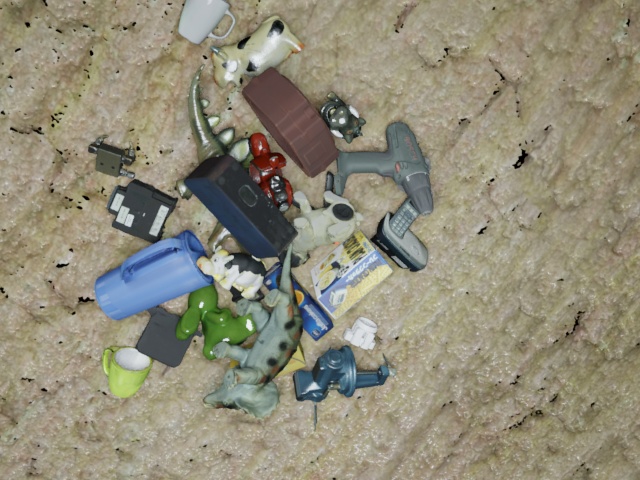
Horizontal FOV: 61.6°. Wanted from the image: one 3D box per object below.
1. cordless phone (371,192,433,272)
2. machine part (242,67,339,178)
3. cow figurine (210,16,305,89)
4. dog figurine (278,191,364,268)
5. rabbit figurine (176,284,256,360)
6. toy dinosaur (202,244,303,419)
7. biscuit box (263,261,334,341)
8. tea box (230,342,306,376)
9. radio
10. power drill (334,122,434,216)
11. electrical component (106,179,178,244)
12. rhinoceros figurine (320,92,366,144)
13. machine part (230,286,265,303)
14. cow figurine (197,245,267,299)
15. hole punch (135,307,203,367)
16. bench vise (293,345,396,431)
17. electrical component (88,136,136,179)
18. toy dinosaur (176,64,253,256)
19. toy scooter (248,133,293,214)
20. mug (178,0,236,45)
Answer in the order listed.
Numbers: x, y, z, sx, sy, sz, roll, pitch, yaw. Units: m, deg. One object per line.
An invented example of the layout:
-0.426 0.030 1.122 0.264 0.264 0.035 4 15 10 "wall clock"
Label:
0.224 -0.032 1.267 0.146 0.089 0.184 42 77 -13 "cordless phone"
-0.058 -0.239 1.101 0.087 0.202 0.200 -41 149 -2 "machine part"
-0.145 -0.391 1.132 0.195 0.085 0.127 -39 110 6 "cow figurine"
-0.004 -0.007 1.210 0.172 0.121 0.190 13 142 -2 "dog figurine"
-0.256 0.184 1.242 0.159 0.121 0.170 -27 79 -33 "rabbit figurine"
-0.108 0.222 1.168 0.404 0.131 0.192 -56 138 -5 "toy dinosaur"
-0.052 0.146 1.282 0.063 0.059 0.202 -40 104 4 "biscuit box"
-0.126 0.283 1.288 0.170 0.098 0.068 -20 105 -3 "tea box"
-0.156 -0.063 1.083 0.229 0.131 0.073 48 64 -23 "radio"
0.133 -0.147 1.178 0.207 0.086 0.232 -9 66 12 "power drill"
-0.400 -0.068 1.195 0.134 0.058 0.115 26 97 -11 "electrical component"
0.044 -0.249 1.136 0.112 0.190 0.073 44 99 5 "rhinoceros figurine"
-0.194 0.102 1.269 0.084 0.039 0.138 -34 107 11 "machine part"
-0.187 0.060 1.173 0.098 0.068 0.167 -53 139 0 "cow figurine"
-0.364 0.232 1.265 0.142 0.092 0.116 29 65 -11 "hole punch"
0.063 0.336 1.296 0.241 0.129 0.223 1 129 -16 "bench vise"
-0.451 -0.182 1.172 0.102 0.045 0.078 13 130 -6 "electrical component"
-0.211 -0.132 1.181 0.199 0.105 0.470 -26 114 -7 "toy dinosaur"
-0.097 -0.127 1.094 0.075 0.135 0.183 -21 110 -15 "toy scooter"
-0.237 -0.456 1.114 0.109 0.081 0.107 31 110 -19 "mug"
